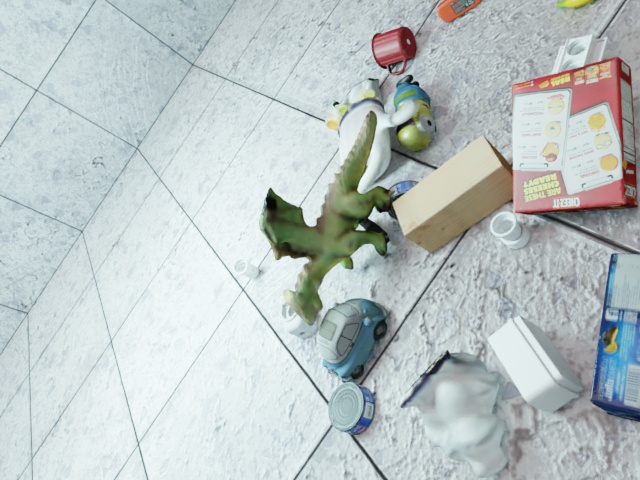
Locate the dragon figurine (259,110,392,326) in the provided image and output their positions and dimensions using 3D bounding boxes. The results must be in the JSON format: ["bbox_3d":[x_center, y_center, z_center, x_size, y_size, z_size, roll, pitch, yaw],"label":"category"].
[{"bbox_3d":[0.003,-0.049,0.967,0.122,0.243,0.410,4,93,55],"label":"dragon figurine"}]

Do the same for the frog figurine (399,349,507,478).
[{"bbox_3d":[0.213,0.249,0.750,0.161,0.121,0.137,43,91,17],"label":"frog figurine"}]

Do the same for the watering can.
[{"bbox_3d":[0.116,-0.228,1.129,0.340,0.104,0.230,125,152,-47],"label":"watering can"}]
